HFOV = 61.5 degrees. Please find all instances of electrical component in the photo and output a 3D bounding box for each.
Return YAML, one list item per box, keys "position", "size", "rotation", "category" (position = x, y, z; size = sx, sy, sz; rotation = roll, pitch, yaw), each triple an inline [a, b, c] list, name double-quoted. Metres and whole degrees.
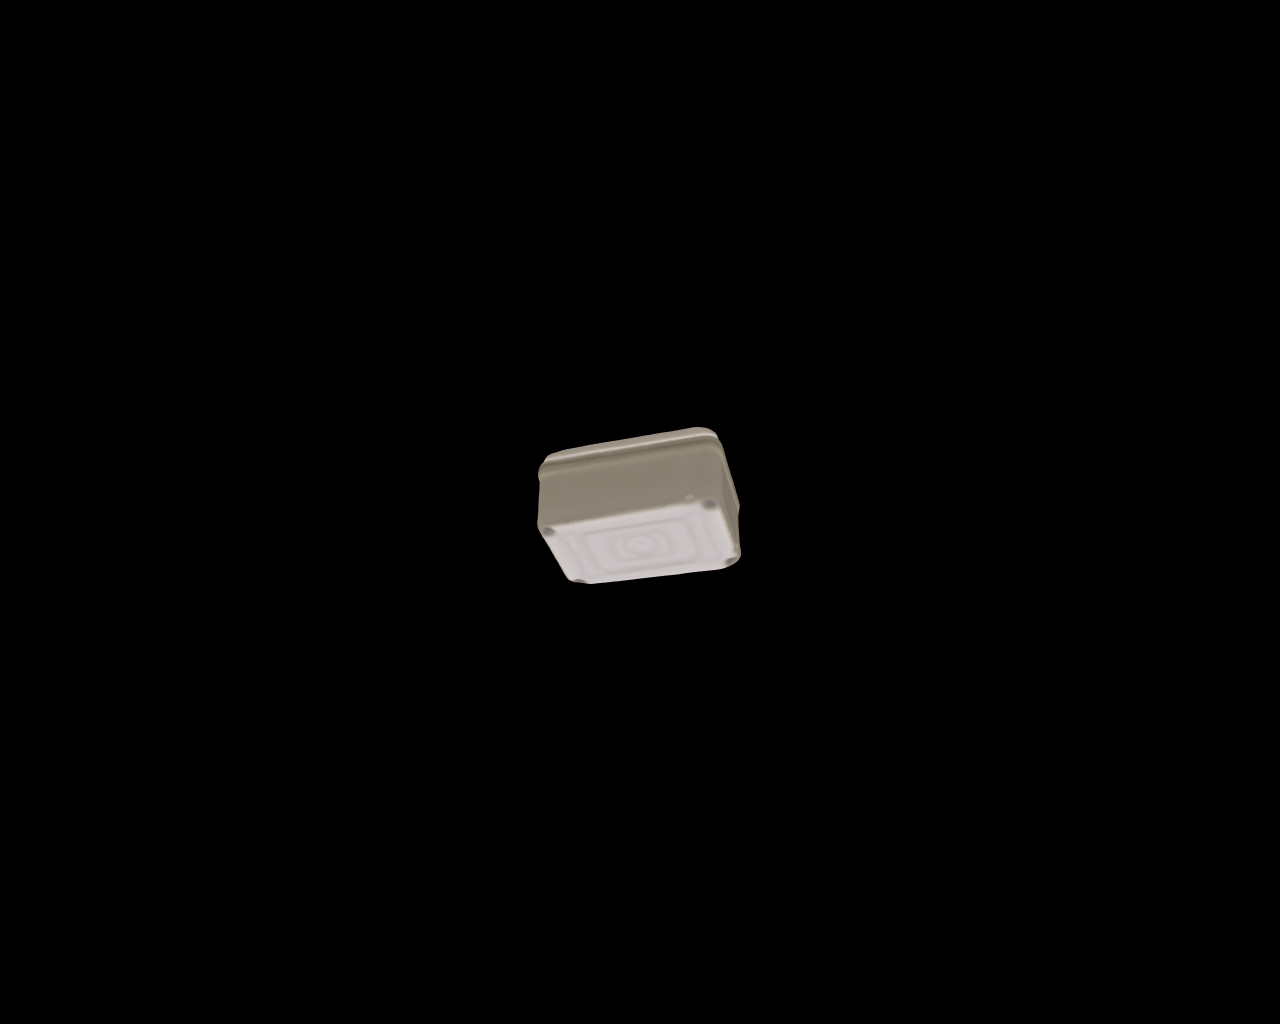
- position: [0.001, -0.003, 0.650]
  size: [0.113, 0.057, 0.078]
  rotation: [-8, -35, 11]
  category: "electrical component"
